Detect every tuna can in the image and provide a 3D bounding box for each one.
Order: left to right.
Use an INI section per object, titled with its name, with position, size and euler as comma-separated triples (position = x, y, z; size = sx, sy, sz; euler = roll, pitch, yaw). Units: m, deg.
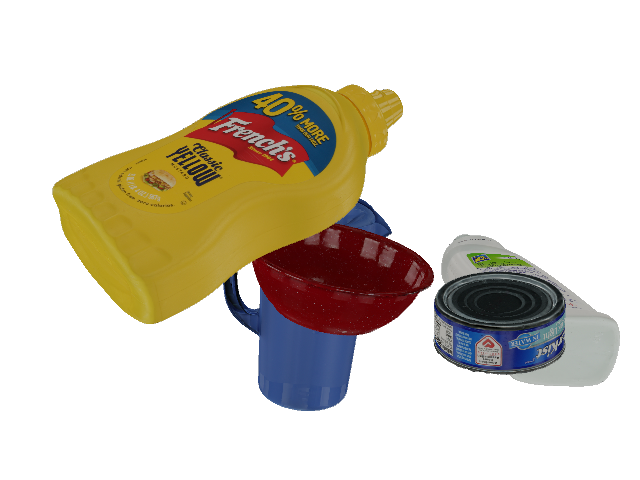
[tuna can]
position = 0.117, 0.052, 0.696
size = 0.086, 0.034, 0.086
euler = -3, 23, 1

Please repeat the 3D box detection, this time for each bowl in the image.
[bowl]
position = 0.011, 0.035, 0.889
size = 0.162, 0.055, 0.162
euler = 10, 18, -4

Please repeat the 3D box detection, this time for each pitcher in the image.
[pitcher]
position = -0.022, 0.069, 1.236
size = 0.149, 0.243, 0.144
euler = 24, 28, 39

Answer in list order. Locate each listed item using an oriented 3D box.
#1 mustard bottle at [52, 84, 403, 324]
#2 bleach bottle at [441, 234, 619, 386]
[mustard bottle]
position = -0.035, -0.034, 0.560
size = 0.191, 0.058, 0.096
euler = -29, 47, -24
[bleach bottle]
position = 0.182, 0.051, 1.010
size = 0.102, 0.068, 0.251
euler = 3, 20, -12
